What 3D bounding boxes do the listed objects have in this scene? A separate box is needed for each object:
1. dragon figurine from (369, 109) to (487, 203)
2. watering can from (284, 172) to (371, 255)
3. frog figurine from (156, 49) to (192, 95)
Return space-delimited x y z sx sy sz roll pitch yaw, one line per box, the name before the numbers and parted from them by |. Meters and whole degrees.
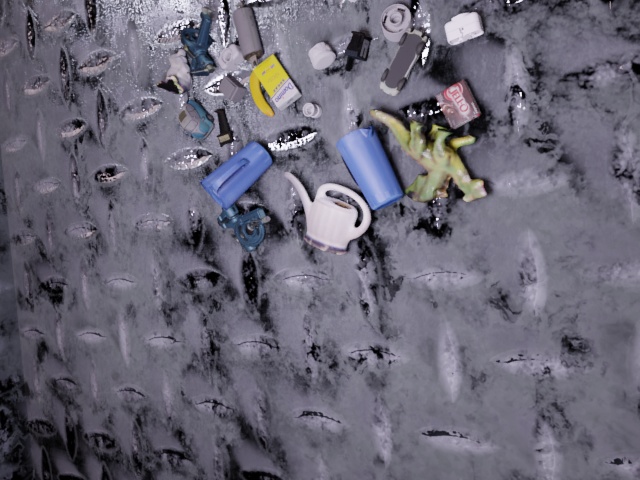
dragon figurine | 0.303 -0.224 1.506 0.413 0.239 0.123 24 24 29
watering can | 0.005 -0.085 1.688 0.350 0.222 0.104 24 15 27
frog figurine | -0.546 -0.652 2.004 0.122 0.162 0.136 28 -29 -22
